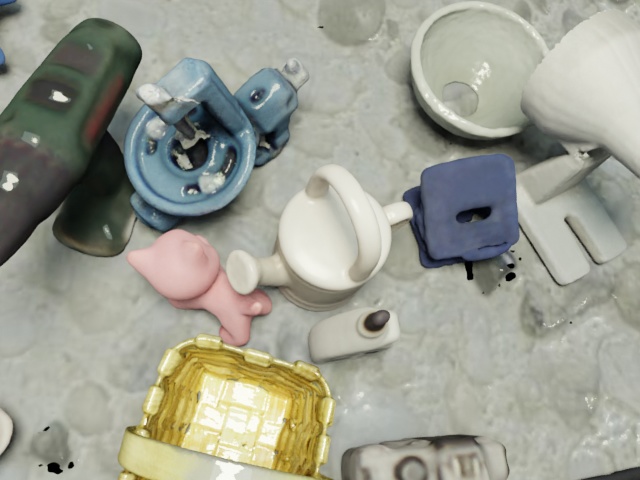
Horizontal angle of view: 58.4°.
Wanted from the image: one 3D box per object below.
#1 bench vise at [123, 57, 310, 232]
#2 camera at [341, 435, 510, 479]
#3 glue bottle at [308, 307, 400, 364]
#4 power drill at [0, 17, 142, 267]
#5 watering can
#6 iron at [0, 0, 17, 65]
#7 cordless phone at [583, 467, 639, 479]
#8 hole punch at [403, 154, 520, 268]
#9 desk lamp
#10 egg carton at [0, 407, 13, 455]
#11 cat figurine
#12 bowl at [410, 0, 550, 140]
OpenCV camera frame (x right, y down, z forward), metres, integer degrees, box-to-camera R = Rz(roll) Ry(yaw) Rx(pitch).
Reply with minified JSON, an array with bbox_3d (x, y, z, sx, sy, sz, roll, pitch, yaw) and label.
[{"bbox_3d":[-0.099,-0.117,0.514,0.121,0.219,0.207,29,72,1],"label":"bench vise"},{"bbox_3d":[0.100,0.245,0.501,0.143,0.100,0.137,-3,74,-9],"label":"camera"},{"bbox_3d":[0.036,0.081,0.501,0.078,0.173,0.037,-6,75,-10],"label":"glue bottle"},{"bbox_3d":[-0.208,-0.058,0.485,0.075,0.208,0.230,16,72,-3],"label":"power drill"},{"bbox_3d":[0.006,0.004,0.508,0.101,0.194,0.173,44,72,6],"label":"watering can"},{"bbox_3d":[-0.440,-0.239,0.538,0.258,0.141,0.118,3,73,-8],"label":"iron"},{"bbox_3d":[0.309,0.254,0.487,0.148,0.185,0.094,-12,76,-12],"label":"cordless phone"},{"bbox_3d":[0.154,-0.029,0.595,0.109,0.091,0.101,-11,76,-12],"label":"hole punch"},{"bbox_3d":[0.275,-0.084,0.566,0.118,0.213,0.203,-27,79,-15],"label":"desk lamp"},{"bbox_3d":[-0.335,0.185,0.467,0.107,0.069,0.150,35,72,3],"label":"egg carton"},{"bbox_3d":[-0.105,0.037,0.521,0.128,0.117,0.067,32,72,2],"label":"cat figurine"},{"bbox_3d":[0.174,-0.180,0.651,0.167,0.074,0.167,2,73,-8],"label":"bowl"}]
